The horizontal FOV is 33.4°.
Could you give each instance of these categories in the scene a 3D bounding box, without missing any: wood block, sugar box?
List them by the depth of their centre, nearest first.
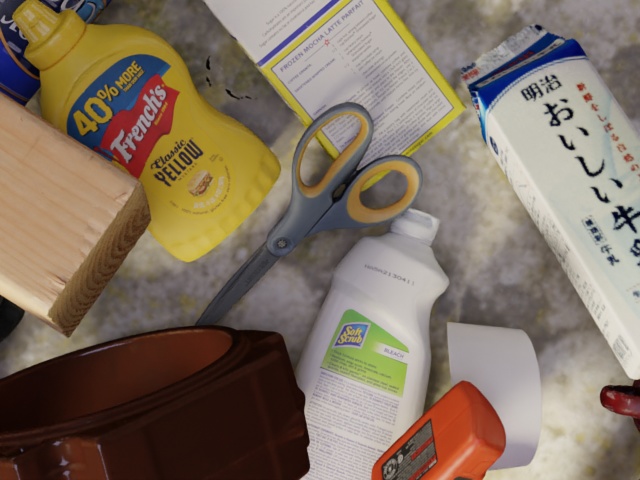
[{"bbox_3d":[-0.209,-0.042,0.616,0.206,0.090,0.090,33,76,4],"label":"wood block"},{"bbox_3d":[0.006,-0.126,0.695,0.093,0.048,0.176,-39,108,1],"label":"sugar box"}]

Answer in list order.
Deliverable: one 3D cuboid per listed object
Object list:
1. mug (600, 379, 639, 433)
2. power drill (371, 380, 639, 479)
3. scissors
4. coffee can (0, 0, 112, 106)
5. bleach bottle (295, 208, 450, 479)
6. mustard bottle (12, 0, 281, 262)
[{"bbox_3d":[0.244,0.112,0.706,0.117,0.081,0.093,5,92,0],"label":"mug"},{"bbox_3d":[0.139,0.156,0.639,0.187,0.057,0.185,30,118,-20],"label":"power drill"},{"bbox_3d":[-0.005,0.001,0.714,0.096,0.016,0.202,20,117,-14],"label":"scissors"},{"bbox_3d":[-0.193,-0.166,0.691,0.103,0.103,0.140,40,92,-1],"label":"coffee can"},{"bbox_3d":[0.033,0.102,0.719,0.102,0.068,0.251,20,90,-1],"label":"bleach bottle"},{"bbox_3d":[-0.118,-0.078,0.676,0.096,0.058,0.191,-44,119,2],"label":"mustard bottle"}]
